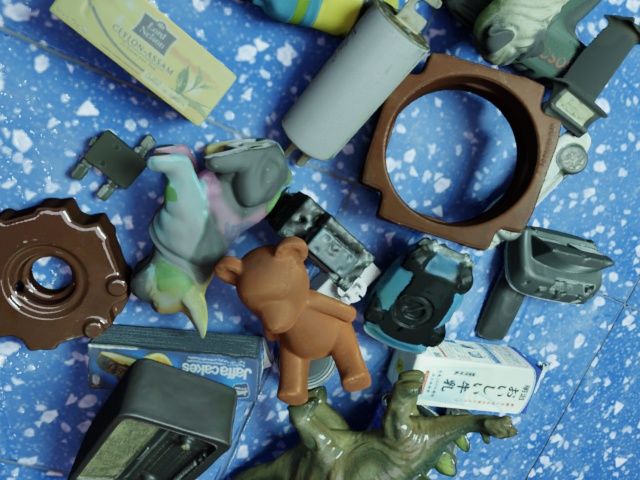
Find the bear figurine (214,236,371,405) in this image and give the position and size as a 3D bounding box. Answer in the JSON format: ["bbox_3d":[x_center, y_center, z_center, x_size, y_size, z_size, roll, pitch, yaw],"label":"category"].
[{"bbox_3d":[-0.028,0.090,0.596,0.120,0.132,0.195,-16,146,12],"label":"bear figurine"}]

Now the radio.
[{"bbox_3d":[-0.197,0.234,0.630,0.131,0.073,0.229,24,132,-21],"label":"radio"}]

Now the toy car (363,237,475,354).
[{"bbox_3d":[0.124,0.059,0.696,0.109,0.103,0.161,22,116,-6],"label":"toy car"}]

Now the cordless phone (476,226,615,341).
[{"bbox_3d":[0.316,0.078,0.776,0.146,0.089,0.184,11,114,-18],"label":"cordless phone"}]

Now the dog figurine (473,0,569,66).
[{"bbox_3d":[0.231,-0.298,0.572,0.121,0.172,0.190,32,131,-25],"label":"dog figurine"}]

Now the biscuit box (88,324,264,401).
[{"bbox_3d":[-0.170,0.147,0.651,0.203,0.063,0.059,5,105,-2],"label":"biscuit box"}]

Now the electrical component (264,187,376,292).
[{"bbox_3d":[-0.001,-0.002,0.633,0.115,0.134,0.058,40,90,-18],"label":"electrical component"}]

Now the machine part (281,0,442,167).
[{"bbox_3d":[0.035,-0.170,0.590,0.079,0.079,0.243,32,125,-20],"label":"machine part"}]

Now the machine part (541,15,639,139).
[{"bbox_3d":[0.330,-0.197,0.647,0.084,0.039,0.138,26,106,-15],"label":"machine part"}]

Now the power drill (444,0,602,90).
[{"bbox_3d":[0.286,-0.302,0.649,0.232,0.086,0.207,32,92,-21],"label":"power drill"}]

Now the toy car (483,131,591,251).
[{"bbox_3d":[0.277,-0.064,0.714,0.056,0.073,0.201,44,92,6],"label":"toy car"}]

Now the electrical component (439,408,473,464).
[{"bbox_3d":[0.197,0.292,0.805,0.045,0.078,0.102,15,97,7],"label":"electrical component"}]

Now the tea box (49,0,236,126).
[{"bbox_3d":[-0.175,-0.198,0.555,0.169,0.098,0.068,36,95,-22],"label":"tea box"}]

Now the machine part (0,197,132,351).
[{"bbox_3d":[-0.307,0.040,0.612,0.179,0.056,0.179,-3,105,-12],"label":"machine part"}]

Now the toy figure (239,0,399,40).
[{"bbox_3d":[-0.001,-0.267,0.588,0.180,0.082,0.089,-2,125,-21],"label":"toy figure"}]

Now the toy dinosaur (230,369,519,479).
[{"bbox_3d":[0.021,0.291,0.691,0.472,0.105,0.198,-19,81,25],"label":"toy dinosaur"}]

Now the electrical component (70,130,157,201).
[{"bbox_3d":[-0.233,-0.092,0.610,0.063,0.021,0.094,43,93,-20],"label":"electrical component"}]

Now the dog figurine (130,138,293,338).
[{"bbox_3d":[-0.125,-0.002,0.622,0.191,0.109,0.219,-6,111,-15],"label":"dog figurine"}]

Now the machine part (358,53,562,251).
[{"bbox_3d":[0.160,-0.102,0.640,0.201,0.087,0.201,17,94,3],"label":"machine part"}]
